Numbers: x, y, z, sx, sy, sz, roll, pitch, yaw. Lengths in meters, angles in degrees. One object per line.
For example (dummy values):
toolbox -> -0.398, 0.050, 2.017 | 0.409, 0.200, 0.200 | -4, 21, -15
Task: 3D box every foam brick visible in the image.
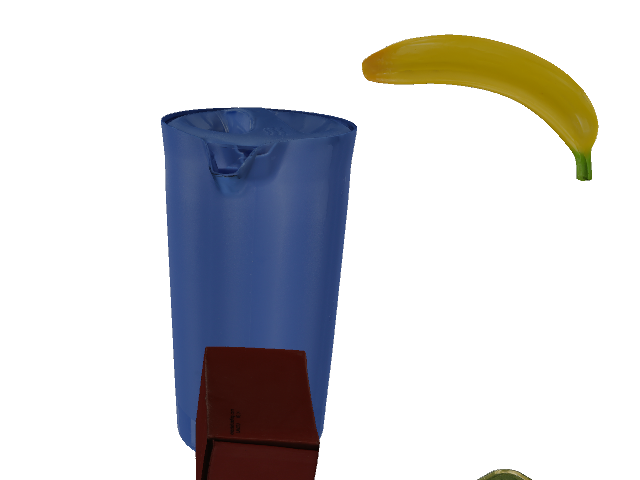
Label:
foam brick -> -0.032, 0.093, 0.511 | 0.053, 0.051, 0.078 | 5, 26, -8

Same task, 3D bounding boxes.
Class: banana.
banana -> 0.131, -0.114, 0.796 | 0.197, 0.069, 0.037 | 24, -1, -6

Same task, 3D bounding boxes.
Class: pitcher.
pitcher -> -0.044, 0.026, 0.766 | 0.149, 0.243, 0.145 | -8, 19, -34

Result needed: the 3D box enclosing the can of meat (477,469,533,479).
can of meat -> 0.139, 0.252, 0.884 | 0.101, 0.084, 0.058 | -19, 28, -33
